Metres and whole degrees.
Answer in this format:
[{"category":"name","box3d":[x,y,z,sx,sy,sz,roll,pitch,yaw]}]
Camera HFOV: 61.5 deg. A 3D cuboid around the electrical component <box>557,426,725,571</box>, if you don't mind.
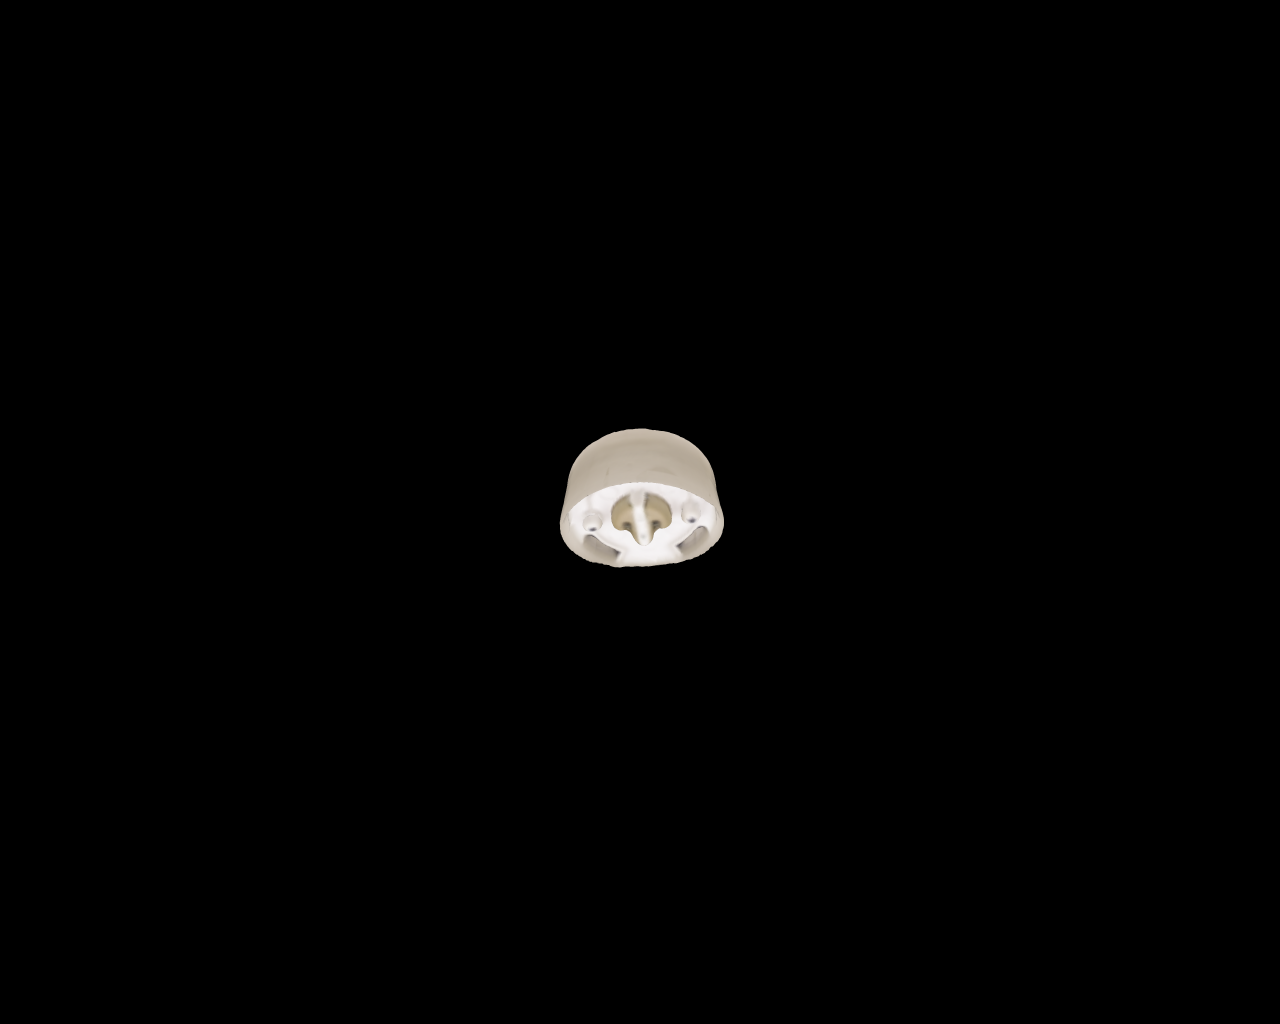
[{"category":"electrical component","box3d":[0.001,-0.003,0.650,0.099,0.099,0.064,0,45,0]}]
